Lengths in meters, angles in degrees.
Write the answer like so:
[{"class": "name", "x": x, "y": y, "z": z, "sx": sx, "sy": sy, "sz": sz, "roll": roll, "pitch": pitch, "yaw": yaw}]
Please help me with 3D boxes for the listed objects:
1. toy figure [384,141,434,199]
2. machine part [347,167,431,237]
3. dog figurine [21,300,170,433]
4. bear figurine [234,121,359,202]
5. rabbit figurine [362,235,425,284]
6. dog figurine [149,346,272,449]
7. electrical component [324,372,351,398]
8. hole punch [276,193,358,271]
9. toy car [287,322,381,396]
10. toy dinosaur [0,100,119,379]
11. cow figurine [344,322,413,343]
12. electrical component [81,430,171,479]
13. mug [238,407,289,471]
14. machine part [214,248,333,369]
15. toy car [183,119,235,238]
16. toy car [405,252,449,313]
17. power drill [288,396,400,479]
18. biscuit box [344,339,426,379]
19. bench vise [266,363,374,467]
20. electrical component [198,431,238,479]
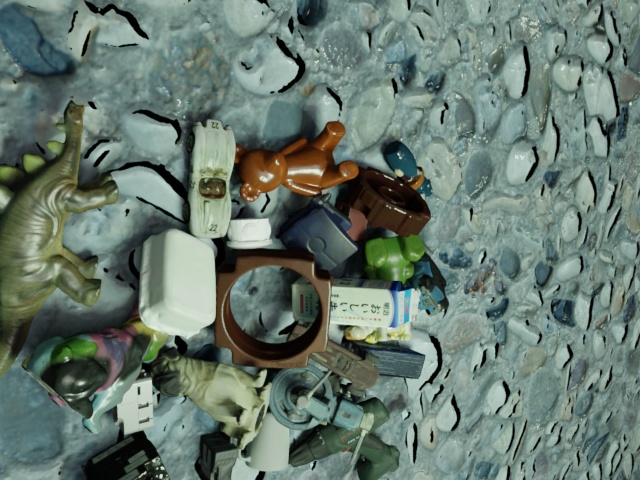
[{"class": "toy figure", "x": 0.195, "y": -0.148, "z": 1.161, "sx": 0.064, "sy": 0.058, "sz": 0.154, "roll": -44, "pitch": 125, "yaw": -1}, {"class": "machine part", "x": 0.135, "y": -0.076, "z": 1.065, "sx": 0.179, "sy": 0.179, "sz": 0.056, "roll": 9, "pitch": 124, "yaw": -35}, {"class": "dog figurine", "x": -0.311, "y": 0.159, "z": 0.812, "sx": 0.219, "sy": 0.109, "sz": 0.191, "roll": -53, "pitch": 157, "yaw": -34}, {"class": "bear figurine", "x": -0.051, "y": -0.138, "z": 0.961, "sx": 0.196, "sy": 0.132, "sz": 0.120, "roll": -4, "pitch": 73, "yaw": -37}, {"class": "rabbit figurine", "x": 0.139, "y": 0.085, "z": 1.104, "sx": 0.121, "sy": 0.159, "sz": 0.170, "roll": -8, "pitch": 80, "yaw": -21}, {"class": "dog figurine", "x": -0.194, "y": 0.269, "z": 0.941, "sx": 0.121, "sy": 0.191, "sz": 0.172, "roll": -59, "pitch": 158, "yaw": -48}, {"class": "electrical component", "x": 0.023, "y": 0.320, "z": 1.132, "sx": 0.102, "sy": 0.045, "sz": 0.078, "roll": -5, "pitch": 102, "yaw": -33}, {"class": "hole punch", "x": -0.002, "y": -0.003, "z": 1.005, "sx": 0.142, "sy": 0.092, "sz": 0.115, "roll": -36, "pitch": 130, "yaw": 24}, {"class": "toy car", "x": 0.030, "y": 0.237, "z": 1.082, "sx": 0.202, "sy": 0.053, "sz": 0.089, "roll": 32, "pitch": 89, "yaw": -9}, {"class": "toy dinosaur", "x": -0.414, "y": 0.029, "z": 0.762, "sx": 0.198, "sy": 0.105, "sz": 0.471, "roll": 12, "pitch": 92, "yaw": -28}, {"class": "cow figurine", "x": 0.124, "y": 0.173, "z": 1.159, "sx": 0.167, "sy": 0.068, "sz": 0.098, "roll": 7, "pitch": 77, "yaw": -38}, {"class": "electrical component", "x": -0.312, "y": 0.380, "z": 0.865, "sx": 0.115, "sy": 0.134, "sz": 0.058, "roll": -28, "pitch": 112, "yaw": -25}, {"class": "mug", "x": -0.110, "y": 0.380, "z": 1.040, "sx": 0.109, "sy": 0.081, "sz": 0.107, "roll": 11, "pitch": 81, "yaw": -29}, {"class": "machine part", "x": -0.082, "y": 0.118, "z": 0.955, "sx": 0.202, "sy": 0.087, "sz": 0.200, "roll": 3, "pitch": 100, "yaw": -4}, {"class": "toy car", "x": -0.187, "y": -0.102, "z": 0.912, "sx": 0.073, "sy": 0.056, "sz": 0.201, "roll": 1, "pitch": 98, "yaw": -34}, {"class": "toy car", "x": 0.218, "y": 0.103, "z": 1.186, "sx": 0.103, "sy": 0.162, "sz": 0.109, "roll": -30, "pitch": 116, "yaw": 22}, {"class": "power drill", "x": 0.067, "y": 0.449, "z": 1.158, "sx": 0.232, "sy": 0.086, "sz": 0.207, "roll": -37, "pitch": 116, "yaw": -1}, {"class": "biscuit box", "x": 0.143, "y": 0.267, "z": 1.195, "sx": 0.202, "sy": 0.059, "sz": 0.062, "roll": 16, "pitch": 88, "yaw": -34}, {"class": "bench vise", "x": -0.004, "y": 0.303, "z": 0.982, "sx": 0.224, "sy": 0.240, "sz": 0.129, "roll": 32, "pitch": 78, "yaw": 10}, {"class": "electrical component", "x": -0.185, "y": 0.385, "z": 0.986, "sx": 0.048, "sy": 0.075, "sz": 0.119, "roll": 1, "pitch": 102, "yaw": -35}]
